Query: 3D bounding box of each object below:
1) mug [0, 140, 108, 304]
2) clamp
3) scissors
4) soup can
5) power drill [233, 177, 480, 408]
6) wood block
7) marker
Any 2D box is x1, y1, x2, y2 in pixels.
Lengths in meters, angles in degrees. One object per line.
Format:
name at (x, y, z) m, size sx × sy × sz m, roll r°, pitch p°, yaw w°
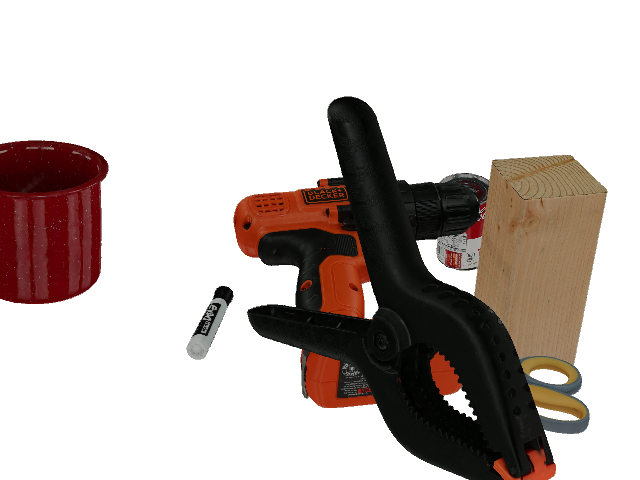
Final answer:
mug at (-0.195, -0.009, 0.691) m, size 0.117 × 0.081 × 0.093 m, roll -12°, pitch 31°, yaw -31°
clamp at (0.043, 0.037, 0.543) m, size 0.036 × 0.165 × 0.210 m, roll -13°, pitch 42°, yaw -38°
scissors at (0.138, 0.111, 0.921) m, size 0.202 × 0.016 × 0.096 m, roll 21°, pitch 34°, yaw 21°
soup can at (0.176, -0.022, 1.311) m, size 0.068 × 0.102 × 0.068 m, roll -2°, pitch 37°, yaw 1°
power drill at (0.041, 0.026, 0.734) m, size 0.184 × 0.057 × 0.188 m, roll -6°, pitch 39°, yaw -9°
wood block at (0.220, 0.025, 1.103) m, size 0.090 × 0.206 × 0.090 m, roll -5°, pitch 30°, yaw -12°
marker at (-0.102, 0.075, 1.005) m, size 0.020 × 0.020 × 0.121 m, roll 0°, pitch 23°, yaw 8°
